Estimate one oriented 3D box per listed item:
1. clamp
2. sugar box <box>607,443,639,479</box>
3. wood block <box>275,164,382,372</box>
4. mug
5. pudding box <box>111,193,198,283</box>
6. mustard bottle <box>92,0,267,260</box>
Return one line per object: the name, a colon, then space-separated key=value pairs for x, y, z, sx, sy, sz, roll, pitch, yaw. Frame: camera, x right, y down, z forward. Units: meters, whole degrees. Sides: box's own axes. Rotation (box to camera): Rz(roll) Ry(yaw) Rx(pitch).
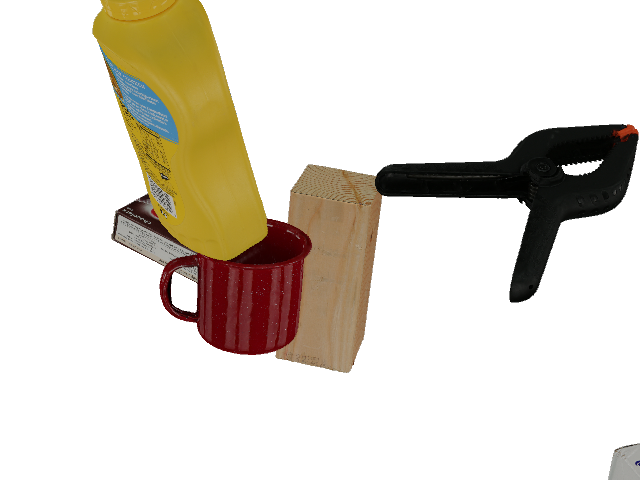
clamp: x=0.169 y=-0.034 z=0.808 sx=0.209 sy=0.036 sz=0.165 roll=-20 pitch=45 yaw=-20
sugar box: x=0.195 y=0.182 z=0.500 sx=0.048 sy=0.093 sz=0.176 roll=-9 pitch=29 yaw=-21
wood block: x=0.010 y=0.031 z=1.197 sx=0.090 sy=0.206 sz=0.090 roll=11 pitch=25 yaw=10
mug: x=-0.067 y=0.037 z=0.835 sx=0.117 sy=0.081 sz=0.093 roll=-3 pitch=25 yaw=-17
pudding box: x=-0.134 y=-0.007 z=1.052 sx=0.113 sy=0.039 sz=0.089 roll=24 pitch=28 yaw=16
mustard bottle: x=-0.083 y=-0.082 z=0.598 sx=0.058 sy=0.191 sz=0.096 roll=-31 pitch=48 yaw=-18
